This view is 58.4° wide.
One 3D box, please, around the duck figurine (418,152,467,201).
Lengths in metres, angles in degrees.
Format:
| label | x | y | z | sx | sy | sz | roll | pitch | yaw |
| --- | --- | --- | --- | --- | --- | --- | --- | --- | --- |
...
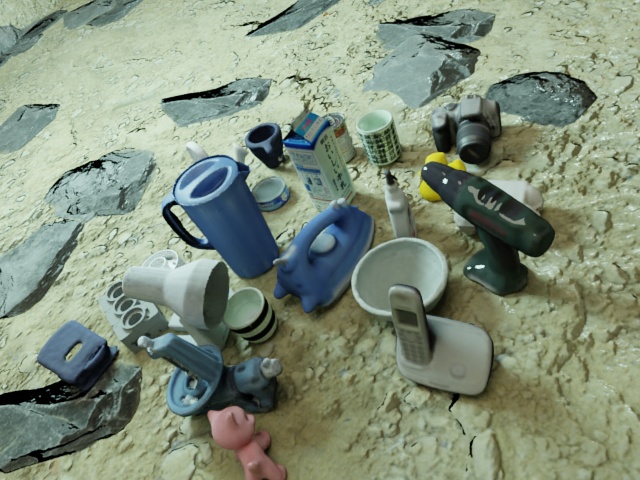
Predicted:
| label | x | y | z | sx | sy | sz | roll | pitch | yaw |
| --- | --- | --- | --- | --- | --- | --- | --- | --- | --- |
| duck figurine | 0.240 | -0.137 | 1.138 | 0.104 | 0.086 | 0.077 | -31 | 44 | -6 |

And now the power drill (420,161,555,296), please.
| label | x | y | z | sx | sy | sz | roll | pitch | yaw |
| --- | --- | --- | --- | --- | --- | --- | --- | --- | --- |
| power drill | 0.266 | -0.014 | 0.920 | 0.076 | 0.209 | 0.228 | -43 | 46 | -17 |

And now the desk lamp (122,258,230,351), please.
| label | x | y | z | sx | sy | sz | roll | pitch | yaw |
| --- | --- | --- | --- | --- | --- | --- | --- | --- | --- |
| desk lamp | -0.239 | 0.121 | 1.019 | 0.202 | 0.214 | 0.118 | -3 | 48 | 22 |

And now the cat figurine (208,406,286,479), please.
| label | x | y | z | sx | sy | sz | roll | pitch | yaw |
| --- | --- | --- | --- | --- | --- | --- | --- | --- | --- |
| cat figurine | -0.117 | 0.305 | 0.859 | 0.067 | 0.118 | 0.127 | -33 | 44 | -8 |

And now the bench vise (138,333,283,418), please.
| label | x | y | z | sx | sy | sz | roll | pitch | yaw |
| --- | --- | --- | --- | --- | --- | --- | --- | --- | --- |
| bench vise | -0.174 | 0.198 | 0.912 | 0.207 | 0.220 | 0.121 | -25 | 43 | 1 |

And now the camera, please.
| label | x | y | z | sx | sy | sz | roll | pitch | yaw |
| --- | --- | --- | --- | --- | --- | --- | --- | --- | --- |
| camera | 0.300 | -0.227 | 1.185 | 0.142 | 0.101 | 0.137 | -5 | 47 | 20 |

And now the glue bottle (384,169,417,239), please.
| label | x | y | z | sx | sy | sz | roll | pitch | yaw |
| --- | --- | --- | --- | --- | --- | --- | --- | --- | --- |
| glue bottle | 0.143 | -0.062 | 1.048 | 0.037 | 0.173 | 0.078 | -10 | 46 | 16 |

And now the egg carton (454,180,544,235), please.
| label | x | y | z | sx | sy | sz | roll | pitch | yaw |
| --- | --- | --- | --- | --- | --- | --- | --- | --- | --- |
| egg carton | 0.322 | -0.056 | 1.035 | 0.149 | 0.070 | 0.107 | 4 | 51 | 28 |

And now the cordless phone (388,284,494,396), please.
| label | x | y | z | sx | sy | sz | roll | pitch | yaw |
| --- | --- | --- | --- | --- | --- | --- | --- | --- | --- |
| cordless phone | 0.172 | 0.139 | 0.834 | 0.147 | 0.185 | 0.094 | 6 | 52 | 29 |

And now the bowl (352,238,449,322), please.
| label | x | y | z | sx | sy | sz | roll | pitch | yaw |
| --- | --- | --- | --- | --- | --- | --- | --- | --- | --- |
| bowl | 0.142 | 0.081 | 0.984 | 0.167 | 0.075 | 0.167 | -13 | 45 | 13 |

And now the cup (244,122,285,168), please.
| label | x | y | z | sx | sy | sz | roll | pitch | yaw |
| --- | --- | --- | --- | --- | --- | --- | --- | --- | --- |
| cup | -0.118 | -0.213 | 1.367 | 0.091 | 0.095 | 0.117 | -27 | 44 | -1 |

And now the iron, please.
| label | x | y | z | sx | sy | sz | roll | pitch | yaw |
| --- | --- | --- | --- | --- | --- | --- | --- | --- | --- |
| iron | 0.010 | 0.004 | 1.069 | 0.118 | 0.142 | 0.259 | 19 | 59 | 37 |

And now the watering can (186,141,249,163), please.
| label | x | y | z | sx | sy | sz | roll | pitch | yaw |
| --- | --- | --- | --- | --- | --- | --- | --- | --- | --- |
| watering can | -0.236 | -0.149 | 1.289 | 0.100 | 0.194 | 0.173 | 13 | 56 | 33 |

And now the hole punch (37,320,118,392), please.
| label | x | y | z | sx | sy | sz | roll | pitch | yaw |
| --- | --- | --- | --- | --- | --- | --- | --- | --- | --- |
| hole punch | -0.472 | 0.223 | 1.118 | 0.100 | 0.091 | 0.109 | 12 | 55 | 33 |
